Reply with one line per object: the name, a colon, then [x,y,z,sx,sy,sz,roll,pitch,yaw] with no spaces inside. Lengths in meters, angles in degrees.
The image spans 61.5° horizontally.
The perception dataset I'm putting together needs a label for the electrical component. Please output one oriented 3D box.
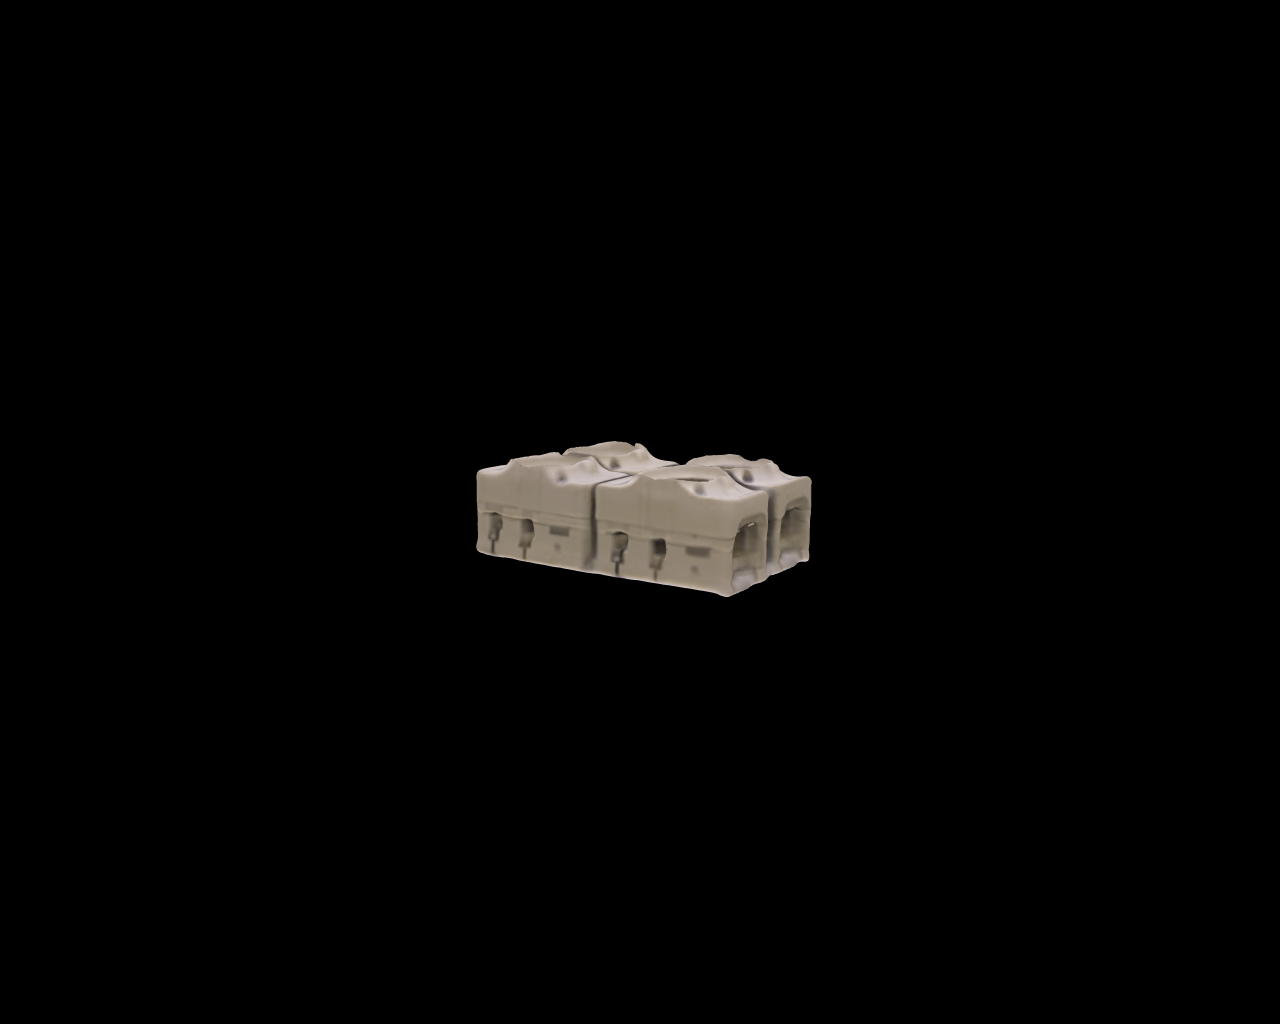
electrical component: [0.001,-0.003,0.650,0.186,0.060,0.105,8,14,35]
